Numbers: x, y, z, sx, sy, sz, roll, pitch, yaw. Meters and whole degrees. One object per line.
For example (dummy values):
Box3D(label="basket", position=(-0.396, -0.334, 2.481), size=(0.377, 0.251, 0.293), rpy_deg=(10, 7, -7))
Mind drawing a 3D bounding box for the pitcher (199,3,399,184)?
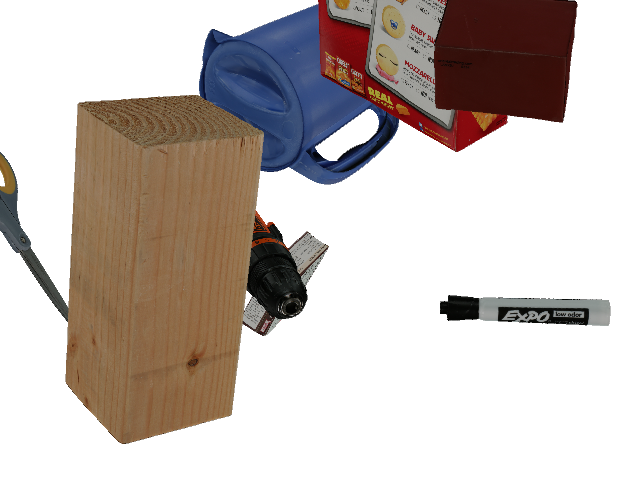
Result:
Box3D(label="pitcher", position=(0.012, -0.166, 1.068), size=(0.145, 0.149, 0.242), rpy_deg=(15, 36, 38))

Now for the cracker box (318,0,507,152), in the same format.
Box3D(label="cracker box", position=(0.074, -0.199, 0.827), size=(0.072, 0.214, 0.164), rpy_deg=(-30, 47, -30))

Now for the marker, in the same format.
Box3D(label="marker", position=(0.148, 0.051, 0.775), size=(0.121, 0.020, 0.020), rpy_deg=(2, 0, 7))

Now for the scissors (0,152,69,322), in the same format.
Box3D(label="scissors", position=(-0.300, -0.015, 1.072), size=(0.016, 0.201, 0.096), rpy_deg=(-25, 28, 24))

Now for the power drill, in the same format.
Box3D(label="power drill", position=(-0.118, 0.022, 0.946), size=(0.187, 0.057, 0.185), rpy_deg=(-2, 24, -20))

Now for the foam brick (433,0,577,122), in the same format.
Box3D(label="foam brick", position=(0.109, -0.109, 0.631), size=(0.078, 0.051, 0.053), rpy_deg=(9, -37, 14))

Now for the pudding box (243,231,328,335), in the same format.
Box3D(label="pudding box", position=(-0.042, 0.050, 1.248), size=(0.039, 0.090, 0.113), rpy_deg=(32, 30, 6))

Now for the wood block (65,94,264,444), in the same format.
Box3D(label="wood block", position=(-0.107, 0.017, 0.707), size=(0.090, 0.206, 0.090), rpy_deg=(-9, 29, -36))
